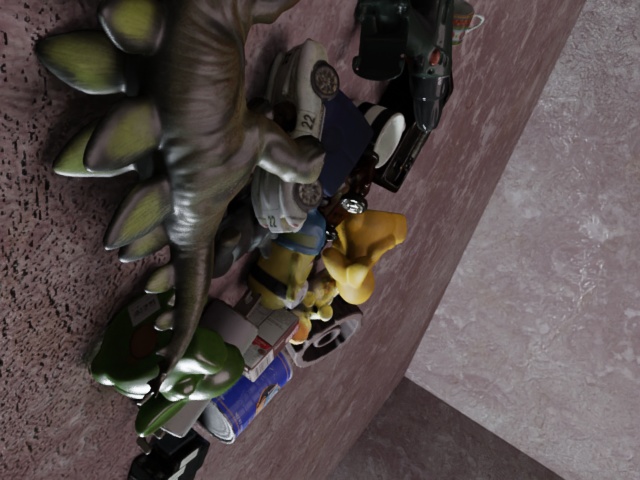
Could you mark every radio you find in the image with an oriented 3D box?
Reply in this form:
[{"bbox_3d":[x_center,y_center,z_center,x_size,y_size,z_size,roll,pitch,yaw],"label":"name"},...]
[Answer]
[{"bbox_3d":[0.145,-0.199,0.928,0.229,0.073,0.131,-60,159,1],"label":"radio"}]

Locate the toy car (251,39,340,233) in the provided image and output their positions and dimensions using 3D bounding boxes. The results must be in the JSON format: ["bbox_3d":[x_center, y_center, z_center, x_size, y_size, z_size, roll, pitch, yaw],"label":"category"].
[{"bbox_3d":[-0.030,-0.106,0.560,0.056,0.074,0.201,13,83,-37],"label":"toy car"}]

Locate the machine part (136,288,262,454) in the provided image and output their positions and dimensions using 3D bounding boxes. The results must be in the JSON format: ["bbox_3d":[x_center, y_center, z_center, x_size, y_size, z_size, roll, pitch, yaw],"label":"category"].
[{"bbox_3d":[-0.158,0.165,0.708,0.243,0.079,0.079,-55,159,-13],"label":"machine part"}]

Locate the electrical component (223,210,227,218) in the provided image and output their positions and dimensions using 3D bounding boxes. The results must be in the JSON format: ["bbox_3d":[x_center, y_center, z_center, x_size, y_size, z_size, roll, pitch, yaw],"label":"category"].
[{"bbox_3d":[-0.141,-0.034,0.515,0.119,0.048,0.074,-41,152,-41],"label":"electrical component"}]

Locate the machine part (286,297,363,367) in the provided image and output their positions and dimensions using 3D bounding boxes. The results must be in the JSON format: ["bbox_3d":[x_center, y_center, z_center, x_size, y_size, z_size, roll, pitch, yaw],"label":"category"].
[{"bbox_3d":[0.007,0.184,1.087,0.179,0.056,0.179,-29,152,-17],"label":"machine part"}]

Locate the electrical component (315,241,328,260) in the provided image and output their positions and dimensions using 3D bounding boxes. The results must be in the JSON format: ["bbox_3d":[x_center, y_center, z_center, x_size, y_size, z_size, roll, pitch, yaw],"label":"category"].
[{"bbox_3d":[-0.002,-0.003,0.926,0.063,0.021,0.094,-53,157,-21],"label":"electrical component"}]

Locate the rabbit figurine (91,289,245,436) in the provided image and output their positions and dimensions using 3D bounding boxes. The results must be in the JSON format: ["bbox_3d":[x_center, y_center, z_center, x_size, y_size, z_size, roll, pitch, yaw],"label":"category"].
[{"bbox_3d":[-0.152,0.144,0.597,0.159,0.121,0.170,-42,144,0],"label":"rabbit figurine"}]

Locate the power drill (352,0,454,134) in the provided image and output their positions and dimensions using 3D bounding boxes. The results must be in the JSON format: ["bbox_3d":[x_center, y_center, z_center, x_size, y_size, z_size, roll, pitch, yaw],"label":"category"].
[{"bbox_3d":[0.130,-0.257,0.745,0.207,0.086,0.231,-18,118,-48],"label":"power drill"}]

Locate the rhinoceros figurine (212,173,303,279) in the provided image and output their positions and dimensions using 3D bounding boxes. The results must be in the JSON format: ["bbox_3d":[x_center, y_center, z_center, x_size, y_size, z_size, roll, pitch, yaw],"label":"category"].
[{"bbox_3d":[-0.082,-0.017,0.642,0.190,0.073,0.112,-39,150,-44],"label":"rhinoceros figurine"}]

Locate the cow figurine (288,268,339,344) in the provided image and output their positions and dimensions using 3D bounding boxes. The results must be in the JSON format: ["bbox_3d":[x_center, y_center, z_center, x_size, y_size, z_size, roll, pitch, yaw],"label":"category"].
[{"bbox_3d":[-0.021,0.120,0.980,0.167,0.068,0.098,-46,-169,-30],"label":"cow figurine"}]

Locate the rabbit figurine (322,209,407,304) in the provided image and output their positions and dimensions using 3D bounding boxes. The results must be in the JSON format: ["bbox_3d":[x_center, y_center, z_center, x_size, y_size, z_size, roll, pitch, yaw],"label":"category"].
[{"bbox_3d":[0.072,0.031,0.921,0.162,0.122,0.173,-20,122,-73],"label":"rabbit figurine"}]

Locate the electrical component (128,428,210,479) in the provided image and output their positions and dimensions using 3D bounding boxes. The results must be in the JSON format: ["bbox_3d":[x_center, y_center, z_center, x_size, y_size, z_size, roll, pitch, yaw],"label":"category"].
[{"bbox_3d":[-0.230,0.347,0.816,0.115,0.058,0.134,-23,138,-62],"label":"electrical component"}]

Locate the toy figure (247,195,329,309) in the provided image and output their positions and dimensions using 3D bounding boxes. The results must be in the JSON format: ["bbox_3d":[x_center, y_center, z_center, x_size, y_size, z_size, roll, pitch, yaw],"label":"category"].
[{"bbox_3d":[-0.044,0.013,0.767,0.082,0.089,0.180,-12,121,-67],"label":"toy figure"}]

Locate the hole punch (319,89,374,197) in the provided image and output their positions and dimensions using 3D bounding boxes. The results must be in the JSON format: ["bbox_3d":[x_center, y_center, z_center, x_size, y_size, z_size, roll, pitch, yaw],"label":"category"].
[{"bbox_3d":[-0.003,-0.128,0.660,0.142,0.092,0.115,-55,156,-4],"label":"hole punch"}]

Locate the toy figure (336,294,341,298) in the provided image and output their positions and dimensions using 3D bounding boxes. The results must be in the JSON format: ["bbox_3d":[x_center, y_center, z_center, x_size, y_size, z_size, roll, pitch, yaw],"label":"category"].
[{"bbox_3d":[0.067,0.085,1.167,0.154,0.064,0.057,-36,104,-47],"label":"toy figure"}]

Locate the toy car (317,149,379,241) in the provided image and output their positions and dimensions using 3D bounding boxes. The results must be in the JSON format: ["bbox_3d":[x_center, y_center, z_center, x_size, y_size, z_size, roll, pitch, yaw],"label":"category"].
[{"bbox_3d":[0.033,-0.064,0.791,0.202,0.053,0.089,132,-22,-69],"label":"toy car"}]

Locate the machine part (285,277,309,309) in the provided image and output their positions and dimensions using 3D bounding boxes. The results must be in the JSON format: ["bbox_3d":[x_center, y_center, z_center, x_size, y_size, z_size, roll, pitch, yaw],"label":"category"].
[{"bbox_3d":[-0.058,0.075,0.881,0.084,0.039,0.138,-46,159,-12],"label":"machine part"}]

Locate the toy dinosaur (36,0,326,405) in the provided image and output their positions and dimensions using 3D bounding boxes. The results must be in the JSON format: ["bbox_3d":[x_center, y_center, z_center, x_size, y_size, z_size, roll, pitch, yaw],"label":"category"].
[{"bbox_3d":[-0.099,-0.083,0.420,0.198,0.105,0.470,-18,120,-39],"label":"toy dinosaur"}]
